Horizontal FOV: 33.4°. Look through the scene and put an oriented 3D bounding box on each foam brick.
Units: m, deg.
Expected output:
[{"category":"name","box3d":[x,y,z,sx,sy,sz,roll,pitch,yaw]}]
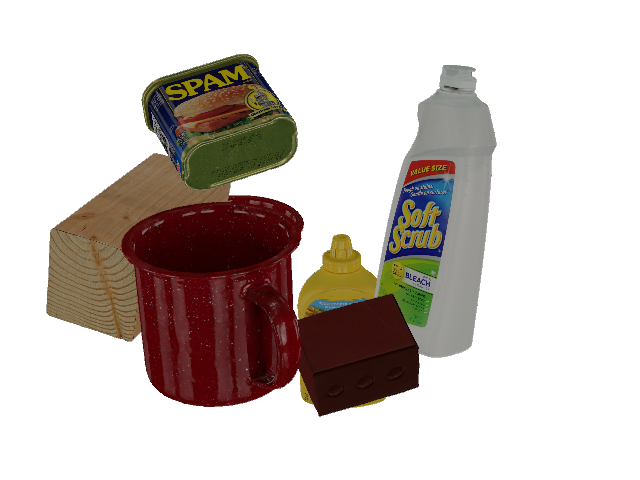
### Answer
[{"category":"foam brick","box3d":[0.025,0.081,0.756,0.078,0.051,0.053,-16,-40,-8]}]

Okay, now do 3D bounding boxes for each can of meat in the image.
[{"category":"can of meat","box3d":[-0.078,-0.093,0.844,0.102,0.057,0.084,-20,51,-17]}]

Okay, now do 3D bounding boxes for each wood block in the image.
[{"category":"wood block","box3d":[-0.169,0.000,1.023,0.090,0.091,0.205,17,27,11]}]

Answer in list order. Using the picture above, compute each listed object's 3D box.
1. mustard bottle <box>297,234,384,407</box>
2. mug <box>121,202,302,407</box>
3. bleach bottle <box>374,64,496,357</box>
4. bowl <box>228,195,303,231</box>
[{"category":"mustard bottle","box3d":[0.024,0.084,1.142,0.096,0.192,0.058,0,23,3]},{"category":"mug","box3d":[-0.048,0.038,0.559,0.093,0.081,0.117,-20,30,-35]},{"category":"bleach bottle","box3d":[0.101,-0.029,0.944,0.067,0.251,0.103,-10,23,-40]},{"category":"bowl","box3d":[-0.102,0.001,1.320,0.162,0.055,0.162,1,27,-1]}]
